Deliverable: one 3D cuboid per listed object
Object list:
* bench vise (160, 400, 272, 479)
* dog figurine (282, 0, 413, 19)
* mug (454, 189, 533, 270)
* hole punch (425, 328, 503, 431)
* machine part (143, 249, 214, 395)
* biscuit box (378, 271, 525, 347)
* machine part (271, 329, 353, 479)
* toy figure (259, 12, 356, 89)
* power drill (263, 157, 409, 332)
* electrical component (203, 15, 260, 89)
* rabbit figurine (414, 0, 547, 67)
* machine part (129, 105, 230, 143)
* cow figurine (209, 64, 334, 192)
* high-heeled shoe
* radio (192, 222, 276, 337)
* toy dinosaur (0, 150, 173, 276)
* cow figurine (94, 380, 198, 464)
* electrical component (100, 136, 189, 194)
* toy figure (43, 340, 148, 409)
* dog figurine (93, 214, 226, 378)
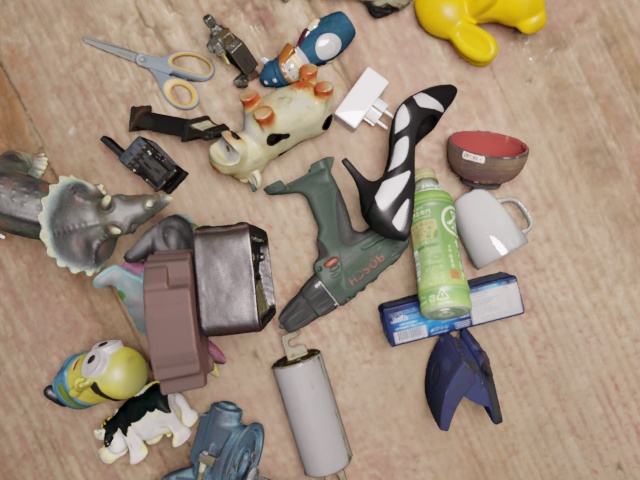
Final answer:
[{"bbox_3d":[-0.114,0.359,0.767,0.241,0.128,0.223,13,72,18],"label":"bench vise"},{"bbox_3d":[0.039,-0.382,0.731,0.191,0.172,0.121,13,103,7],"label":"dog figurine"},{"bbox_3d":[0.250,-0.027,0.785,0.109,0.081,0.107,-31,82,-1],"label":"mug"},{"bbox_3d":[0.196,0.198,0.770,0.092,0.142,0.115,-12,103,4],"label":"hole punch"},{"bbox_3d":[-0.168,0.094,0.648,0.056,0.179,0.179,-7,92,-6],"label":"machine part"},{"bbox_3d":[0.191,0.101,0.797,0.203,0.063,0.059,-14,93,1],"label":"biscuit box"},{"bbox_3d":[-0.012,0.253,0.795,0.079,0.079,0.243,-17,93,1],"label":"machine part"},{"bbox_3d":[-0.021,-0.272,0.784,0.154,0.058,0.064,-37,102,0],"label":"toy figure"},{"bbox_3d":[-0.002,-0.002,0.784,0.232,0.086,0.207,-29,88,-2],"label":"power drill"},{"bbox_3d":[-0.128,-0.265,0.771,0.045,0.102,0.078,-47,67,-2],"label":"electrical component"},{"bbox_3d":[0.226,-0.333,0.773,0.173,0.122,0.162,-9,102,14],"label":"rabbit figurine"},{"bbox_3d":[-0.209,-0.167,0.787,0.139,0.084,0.039,12,117,8],"label":"machine part"},{"bbox_3d":[-0.070,-0.152,0.768,0.195,0.127,0.086,-30,55,-15],"label":"cow figurine"},{"bbox_3d":[0.144,-0.114,0.753,0.249,0.086,0.145,-39,80,-14],"label":"high-heeled shoe"},{"bbox_3d":[-0.107,0.048,0.714,0.073,0.229,0.131,-6,88,-2],"label":"radio"},{"bbox_3d":[-0.412,-0.061,0.728,0.405,0.192,0.131,19,89,-2],"label":"toy dinosaur"},{"bbox_3d":[-0.270,0.267,0.785,0.167,0.068,0.098,-26,104,15],"label":"cow figurine"},{"bbox_3d":[-0.257,-0.121,0.785,0.119,0.075,0.048,43,92,1],"label":"electrical component"},{"bbox_3d":[-0.318,0.196,0.768,0.180,0.082,0.089,-29,136,35],"label":"toy figure"},{"bbox_3d":[-0.199,0.095,0.778,0.191,0.108,0.219,-42,96,-1],"label":"dog figurine"}]
